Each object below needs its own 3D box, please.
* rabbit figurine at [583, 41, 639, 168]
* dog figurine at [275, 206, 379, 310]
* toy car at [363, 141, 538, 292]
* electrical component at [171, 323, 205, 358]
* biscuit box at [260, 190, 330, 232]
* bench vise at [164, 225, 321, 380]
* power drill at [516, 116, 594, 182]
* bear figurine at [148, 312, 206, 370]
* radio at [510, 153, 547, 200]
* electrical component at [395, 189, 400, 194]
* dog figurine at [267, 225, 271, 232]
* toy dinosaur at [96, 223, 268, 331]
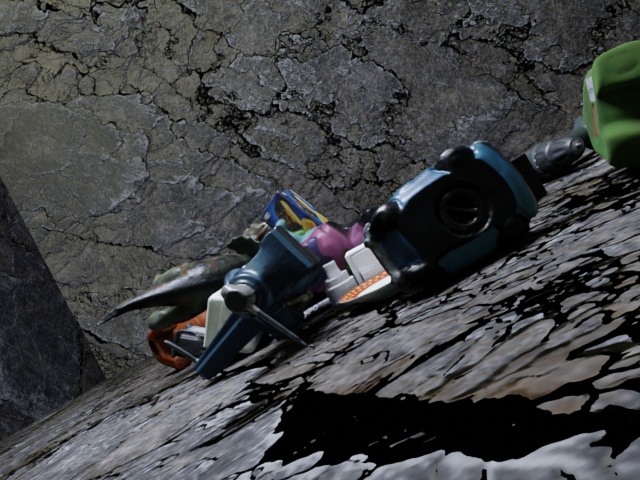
[{"bbox_3d":[0.379,-0.142,0.567,0.170,0.121,0.159,-9,-2,20],"label":"rabbit figurine"},{"bbox_3d":[0.030,0.041,0.813,0.219,0.191,0.108,4,12,8],"label":"dog figurine"},{"bbox_3d":[0.124,-0.013,0.535,0.162,0.109,0.103,-36,-13,-4],"label":"toy car"},{"bbox_3d":[-0.170,0.170,0.863,0.119,0.047,0.075,11,2,1],"label":"electrical component"},{"bbox_3d":[-0.002,-0.003,0.909,0.062,0.203,0.059,-56,-11,16],"label":"biscuit box"},{"bbox_3d":[-0.084,0.092,0.656,0.240,0.129,0.224,-50,3,16],"label":"bench vise"},{"bbox_3d":[0.450,-0.166,0.963,0.207,0.086,0.232,-36,-1,-16],"label":"power drill"},{"bbox_3d":[-0.272,0.199,1.185,0.196,0.120,0.132,-21,-1,-37],"label":"bear figurine"},{"bbox_3d":[0.218,-0.046,0.827,0.131,0.073,0.230,-26,0,-43],"label":"radio"},{"bbox_3d":[0.171,-0.039,0.678,0.134,0.058,0.115,-1,6,-4],"label":"electrical component"},{"bbox_3d":[-0.057,0.036,0.965,0.121,0.190,0.172,-29,0,13],"label":"dog figurine"},{"bbox_3d":[-0.206,0.075,1.020,0.192,0.131,0.405,-33,-1,31],"label":"toy dinosaur"}]
